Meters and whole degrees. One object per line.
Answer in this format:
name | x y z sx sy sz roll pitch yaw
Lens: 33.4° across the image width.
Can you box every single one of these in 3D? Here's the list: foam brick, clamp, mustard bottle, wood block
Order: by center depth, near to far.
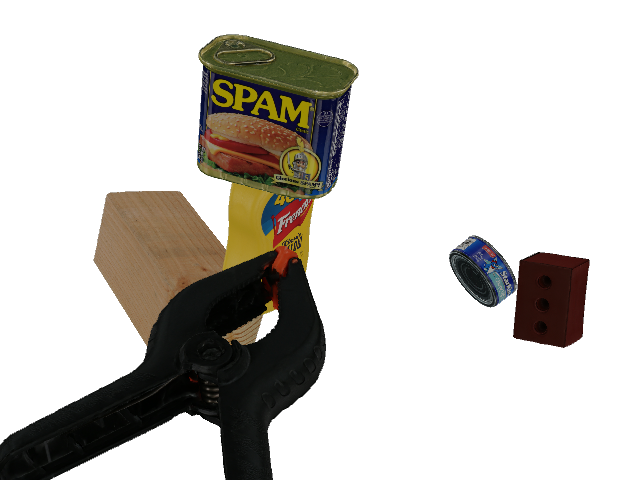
clamp | -0.040 0.067 0.453 0.120 0.039 0.171 26 48 19
mustard bottle | -0.041 -0.032 0.924 0.058 0.192 0.096 27 38 27
foam brick | 0.216 0.055 0.996 0.053 0.078 0.051 9 15 31
wood block | -0.148 0.040 1.089 0.090 0.091 0.206 -3 34 -34

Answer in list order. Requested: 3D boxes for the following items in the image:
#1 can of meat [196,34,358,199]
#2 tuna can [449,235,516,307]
can of meat | -0.032 -0.081 0.712 0.102 0.084 0.057 16 34 12
tuna can | 0.194 0.038 1.285 0.033 0.086 0.086 -36 10 -15
